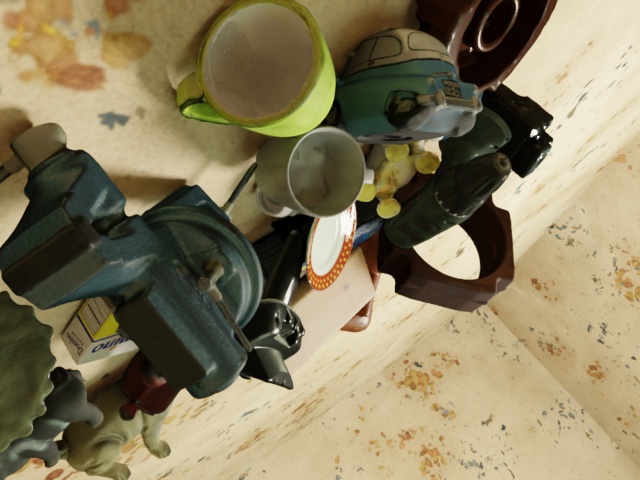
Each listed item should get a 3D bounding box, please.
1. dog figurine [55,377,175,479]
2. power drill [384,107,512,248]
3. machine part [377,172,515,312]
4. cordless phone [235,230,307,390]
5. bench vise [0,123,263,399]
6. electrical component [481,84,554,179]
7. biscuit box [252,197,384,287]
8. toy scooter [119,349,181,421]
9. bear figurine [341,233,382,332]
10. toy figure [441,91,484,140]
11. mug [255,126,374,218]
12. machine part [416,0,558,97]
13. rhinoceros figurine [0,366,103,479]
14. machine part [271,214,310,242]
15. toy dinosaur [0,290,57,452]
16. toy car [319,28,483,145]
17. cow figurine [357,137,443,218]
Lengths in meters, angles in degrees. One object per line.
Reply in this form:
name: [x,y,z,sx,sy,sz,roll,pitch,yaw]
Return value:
dog figurine: [-0.255,0.207,0.716,0.172,0.121,0.190,-14,133,-55]
power drill: [0.187,-0.088,0.706,0.232,0.086,0.207,-45,-167,52]
machine part: [0.197,0.002,0.851,0.201,0.201,0.087,15,147,-9]
cordless phone: [-0.054,0.064,0.597,0.146,0.089,0.184,62,44,-67]
bench vise: [-0.128,0.000,0.425,0.129,0.223,0.241,-43,-170,20]
electrical component: [0.277,-0.158,0.801,0.058,0.134,0.114,-30,155,-27]
biscuit box: [-0.002,-0.002,0.741,0.203,0.063,0.059,-31,158,-23]
toy scooter: [-0.169,0.143,0.627,0.135,0.075,0.184,-51,175,15]
bear figurine: [0.062,0.059,0.937,0.132,0.120,0.195,16,100,-17]
toy figure: [0.189,-0.200,0.679,0.154,0.058,0.064,-54,-166,30]
mug: [-0.010,-0.069,0.517,0.109,0.107,0.080,-7,104,-32]
machine part: [0.171,-0.230,0.552,0.179,0.056,0.179,-31,147,-22]
rhinoceros figurine: [-0.342,0.223,0.604,0.190,0.073,0.112,-38,161,-6]
machine part: [-0.006,-0.057,0.659,0.139,0.039,0.084,-51,163,22]
toy dinosaur: [-0.276,0.046,0.308,0.192,0.131,0.404,-41,159,-36]
toy car: [0.070,-0.145,0.506,0.109,0.102,0.162,-3,-176,-32]
cow figurine: [0.108,-0.117,0.673,0.167,0.068,0.098,-52,-163,30]
